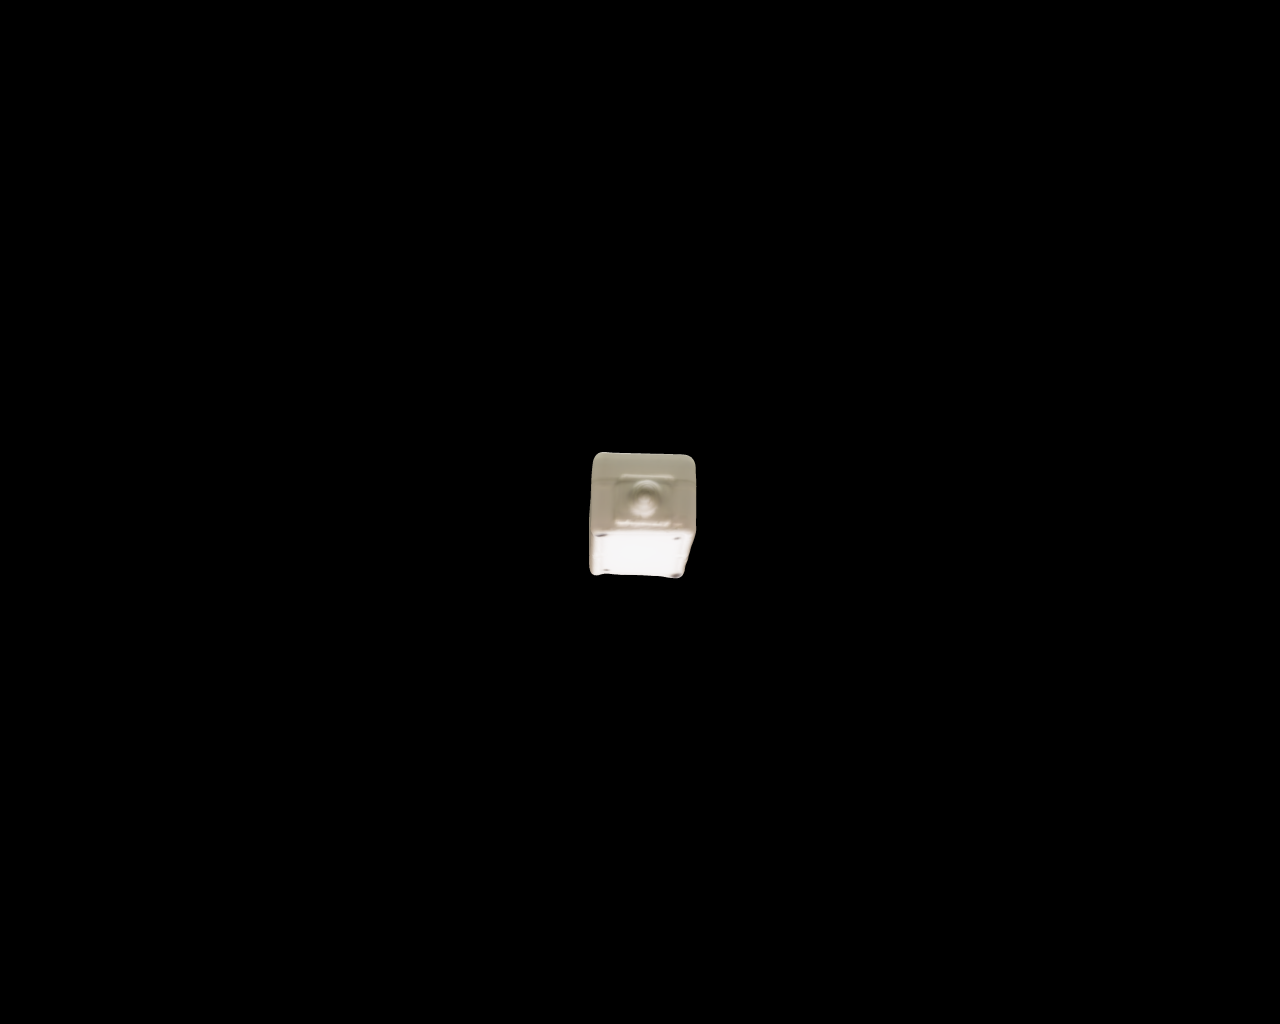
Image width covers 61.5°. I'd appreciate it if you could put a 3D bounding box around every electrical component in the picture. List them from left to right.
[{"bbox_3d":[0.001,-0.003,0.650,0.062,0.061,0.096,1,-23,-3],"label":"electrical component"}]
